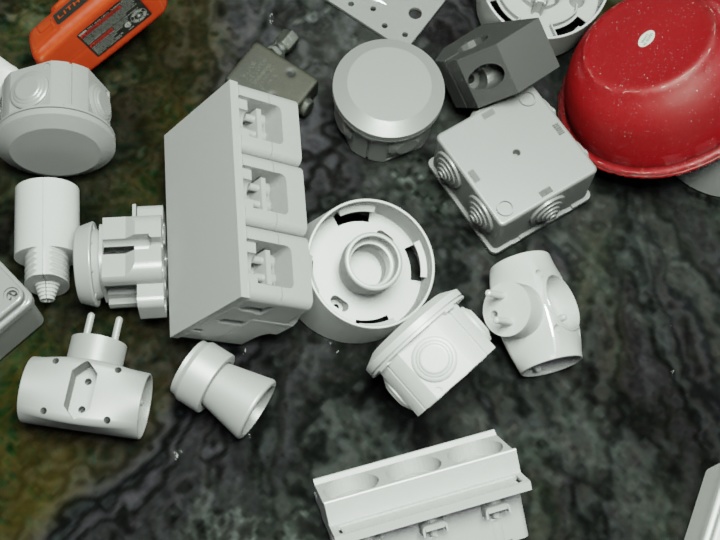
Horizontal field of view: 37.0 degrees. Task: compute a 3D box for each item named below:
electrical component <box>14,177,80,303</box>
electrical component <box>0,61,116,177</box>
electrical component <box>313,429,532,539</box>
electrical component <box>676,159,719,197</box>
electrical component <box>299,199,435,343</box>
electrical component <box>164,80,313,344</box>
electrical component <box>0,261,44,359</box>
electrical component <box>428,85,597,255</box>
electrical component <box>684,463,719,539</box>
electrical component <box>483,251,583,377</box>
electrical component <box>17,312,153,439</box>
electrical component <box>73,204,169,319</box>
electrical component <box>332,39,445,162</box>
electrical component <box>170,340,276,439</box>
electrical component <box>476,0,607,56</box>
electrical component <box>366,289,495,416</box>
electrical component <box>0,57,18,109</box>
[{"bbox_3d":[-0.213,-0.017,0.731,0.043,0.043,0.081,-4,70,-6],"label":"electrical component"},{"bbox_3d":[-0.211,-0.103,0.746,0.080,0.080,0.051,-4,65,-6],"label":"electrical component"},{"bbox_3d":[0.039,0.150,0.672,0.121,0.079,0.063,-14,100,-9],"label":"electrical component"},{"bbox_3d":[0.279,-0.105,0.802,0.099,0.064,0.099,4,74,-16],"label":"electrical component"},{"bbox_3d":[0.000,0.000,0.743,0.099,0.064,0.099,4,76,-15],"label":"electrical component"},{"bbox_3d":[-0.080,-0.035,0.718,0.062,0.089,0.150,11,64,-37],"label":"electrical component"},{"bbox_3d":[-0.286,0.024,0.703,0.109,0.056,0.109,43,72,12],"label":"electrical component"},{"bbox_3d":[0.110,-0.074,0.773,0.100,0.048,0.099,-30,72,-11],"label":"electrical component"},{"bbox_3d":[0.264,0.189,0.681,0.109,0.056,0.108,24,69,5],"label":"electrical component"},{"bbox_3d":[0.109,0.028,0.723,0.044,0.079,0.077,-28,67,33],"label":"electrical component"},{"bbox_3d":[-0.175,0.066,0.703,0.077,0.043,0.079,8,69,-1],"label":"electrical component"},{"bbox_3d":[-0.160,-0.005,0.723,0.057,0.058,0.078,-3,61,-6],"label":"electrical component"},{"bbox_3d":[0.019,-0.123,0.784,0.080,0.051,0.080,1,69,-4],"label":"electrical component"},{"bbox_3d":[-0.090,0.077,0.704,0.055,0.045,0.045,31,70,8],"label":"electrical component"},{"bbox_3d":[0.138,-0.215,0.820,0.099,0.064,0.099,1,69,-4],"label":"electrical component"},{"bbox_3d":[0.047,0.054,0.705,0.080,0.080,0.051,-39,82,-17],"label":"electrical component"},{"bbox_3d":[-0.275,-0.139,0.773,0.062,0.043,0.043,36,71,10],"label":"electrical component"}]
